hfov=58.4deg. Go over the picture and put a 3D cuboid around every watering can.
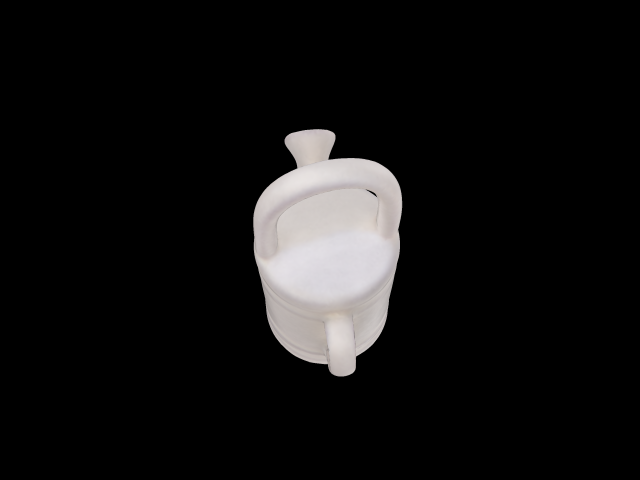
[{"bbox_3d":[0.001,0.002,0.400,0.101,0.194,0.172,-26,63,-14],"label":"watering can"}]
